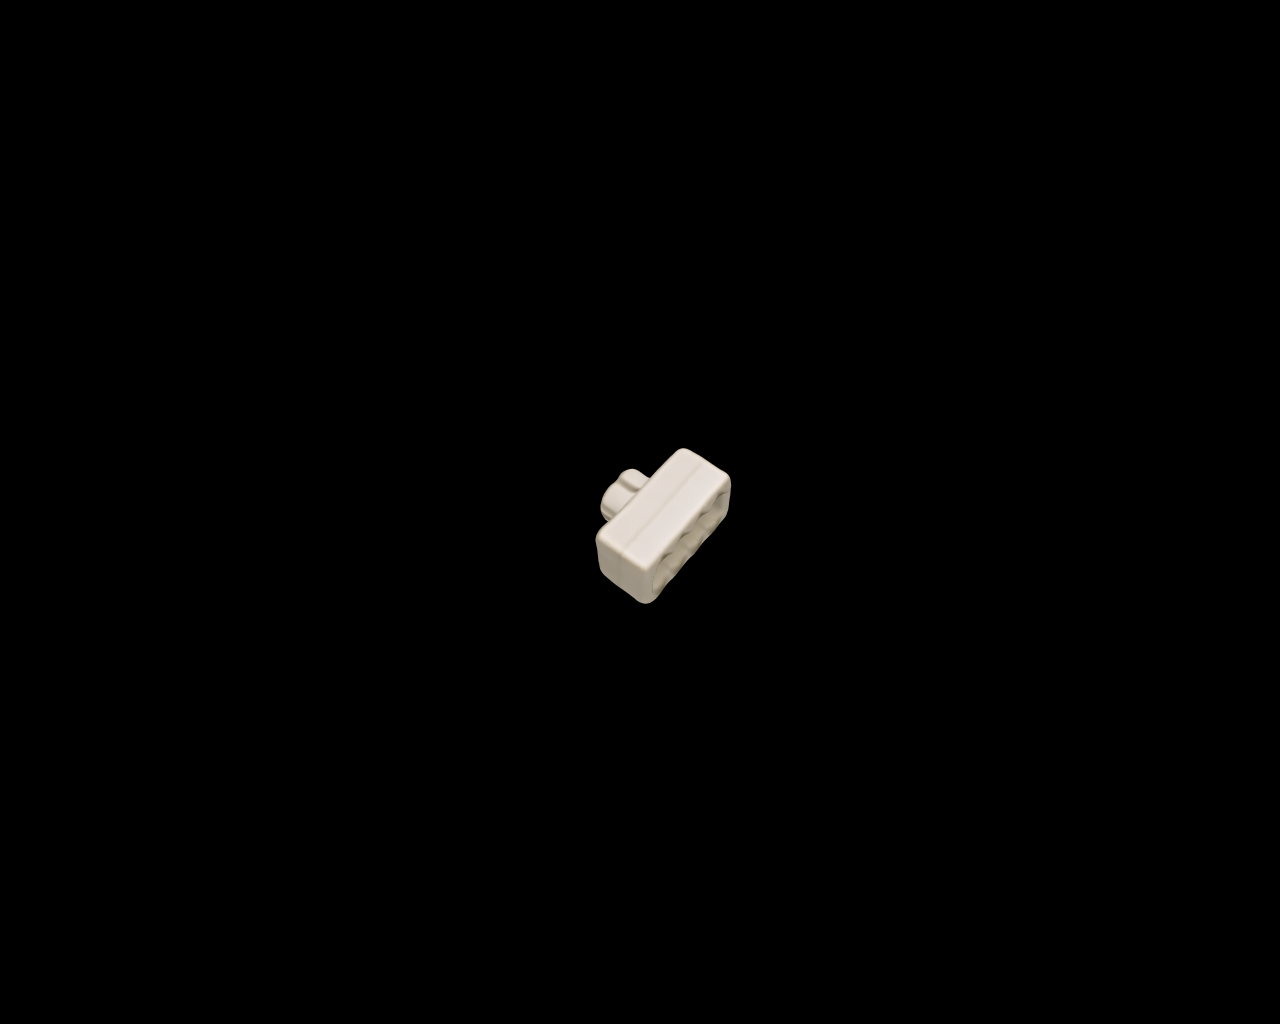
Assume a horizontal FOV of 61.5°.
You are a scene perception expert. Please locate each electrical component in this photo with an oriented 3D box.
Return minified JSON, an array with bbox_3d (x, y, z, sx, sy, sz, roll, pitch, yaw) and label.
[{"bbox_3d":[0.001,-0.003,0.650,0.076,0.083,0.047,36,-24,18],"label":"electrical component"}]
